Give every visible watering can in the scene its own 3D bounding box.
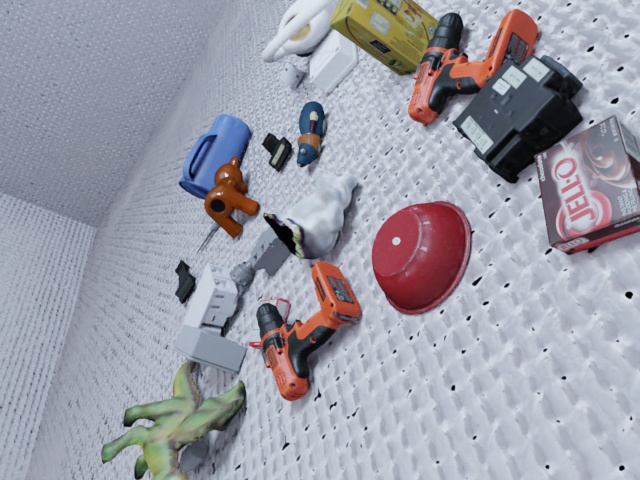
[{"bbox_3d":[0.008,-0.526,1.188,0.345,0.103,0.227,-37,9,14],"label":"watering can"}]

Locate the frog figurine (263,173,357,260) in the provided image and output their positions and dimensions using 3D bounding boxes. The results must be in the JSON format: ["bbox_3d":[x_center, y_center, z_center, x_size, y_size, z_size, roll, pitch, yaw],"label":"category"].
[{"bbox_3d":[0.003,-0.045,0.896,0.161,0.122,0.137,-35,11,-22],"label":"frog figurine"}]

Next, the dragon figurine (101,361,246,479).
[{"bbox_3d":[-0.238,0.328,0.957,0.241,0.120,0.419,-18,23,20],"label":"dragon figurine"}]
